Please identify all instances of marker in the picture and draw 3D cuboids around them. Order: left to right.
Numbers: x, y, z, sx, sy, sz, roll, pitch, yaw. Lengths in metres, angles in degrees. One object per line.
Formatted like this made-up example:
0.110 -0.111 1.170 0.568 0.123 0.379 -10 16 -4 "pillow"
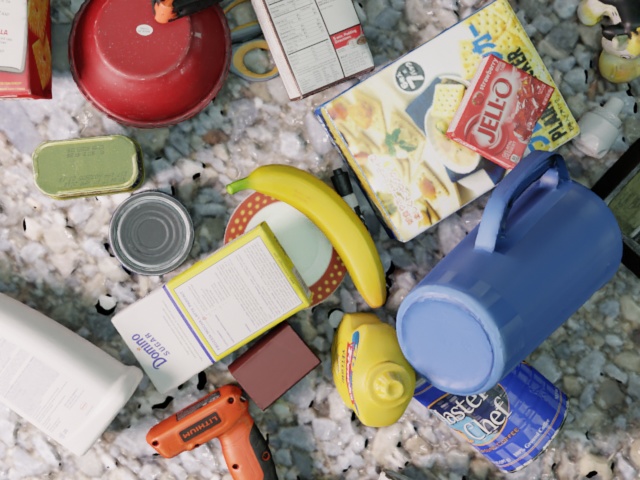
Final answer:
0.038 -0.016 1.084 0.020 0.020 0.121 -21 98 -6 "marker"

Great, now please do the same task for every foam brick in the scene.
-0.046 0.125 1.065 0.078 0.053 0.051 -40 97 -4 "foam brick"

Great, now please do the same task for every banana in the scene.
0.001 -0.016 1.050 0.197 0.037 0.069 38 81 -12 "banana"

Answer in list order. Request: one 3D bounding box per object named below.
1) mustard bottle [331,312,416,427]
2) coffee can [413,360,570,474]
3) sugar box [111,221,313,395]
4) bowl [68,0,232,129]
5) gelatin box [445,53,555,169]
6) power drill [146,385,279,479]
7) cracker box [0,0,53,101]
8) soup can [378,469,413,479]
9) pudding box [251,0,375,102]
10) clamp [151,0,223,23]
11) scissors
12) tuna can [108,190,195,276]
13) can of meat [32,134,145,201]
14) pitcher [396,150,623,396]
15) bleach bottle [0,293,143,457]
0.051 0.125 1.007 0.058 0.192 0.096 2 92 -8 "mustard bottle"
0.163 0.150 1.068 0.140 0.103 0.103 40 87 -7 "coffee can"
-0.104 0.066 1.044 0.176 0.048 0.093 -31 96 9 "sugar box"
-0.166 -0.191 1.021 0.162 0.055 0.162 0 84 -2 "bowl"
0.173 -0.123 1.026 0.073 0.030 0.089 26 89 -9 "gelatin box"
-0.095 0.254 1.063 0.184 0.057 0.187 -31 99 -9 "power drill"
-0.338 -0.237 0.992 0.164 0.072 0.214 -1 92 5 "cracker box"
0.071 0.292 1.079 0.068 0.068 0.102 27 88 -8 "soup can"
-0.006 -0.205 1.054 0.090 0.039 0.113 -24 98 -16 "pudding box"
-0.097 -0.286 1.016 0.164 0.036 0.210 21 63 -10 "clamp"
-0.119 -0.174 1.061 0.201 0.016 0.096 -31 96 -5 "scissors"
-0.166 -0.007 1.053 0.086 0.034 0.086 0 92 -7 "tuna can"
-0.220 -0.070 1.018 0.102 0.084 0.057 -7 93 -7 "can of meat"
0.174 0.032 0.987 0.149 0.145 0.242 51 44 4 "pitcher"
-0.299 0.096 1.018 0.251 0.068 0.103 37 111 -6 "bleach bottle"
